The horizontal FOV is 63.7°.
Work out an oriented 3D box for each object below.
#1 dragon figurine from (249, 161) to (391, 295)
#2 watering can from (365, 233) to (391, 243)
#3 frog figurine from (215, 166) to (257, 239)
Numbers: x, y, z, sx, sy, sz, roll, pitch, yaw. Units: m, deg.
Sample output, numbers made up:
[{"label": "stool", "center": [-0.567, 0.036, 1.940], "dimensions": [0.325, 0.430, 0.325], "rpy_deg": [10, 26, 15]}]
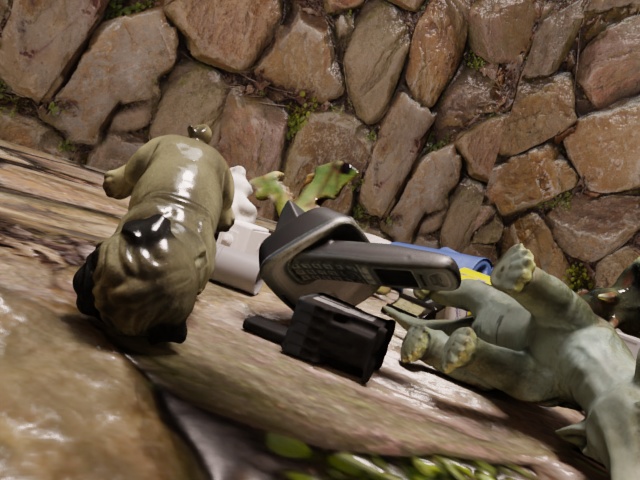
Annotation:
[{"label": "dragon figurine", "center": [0.003, -0.053, 1.057], "dimensions": [0.412, 0.244, 0.121], "rpy_deg": [17, -5, 33]}, {"label": "watering can", "center": [0.163, 0.044, 1.453], "dimensions": [0.346, 0.104, 0.226], "rpy_deg": [14, 4, -44]}, {"label": "frog figurine", "center": [-0.190, -0.079, 1.076], "dimensions": [0.138, 0.159, 0.122], "rpy_deg": [19, 3, 31]}]
